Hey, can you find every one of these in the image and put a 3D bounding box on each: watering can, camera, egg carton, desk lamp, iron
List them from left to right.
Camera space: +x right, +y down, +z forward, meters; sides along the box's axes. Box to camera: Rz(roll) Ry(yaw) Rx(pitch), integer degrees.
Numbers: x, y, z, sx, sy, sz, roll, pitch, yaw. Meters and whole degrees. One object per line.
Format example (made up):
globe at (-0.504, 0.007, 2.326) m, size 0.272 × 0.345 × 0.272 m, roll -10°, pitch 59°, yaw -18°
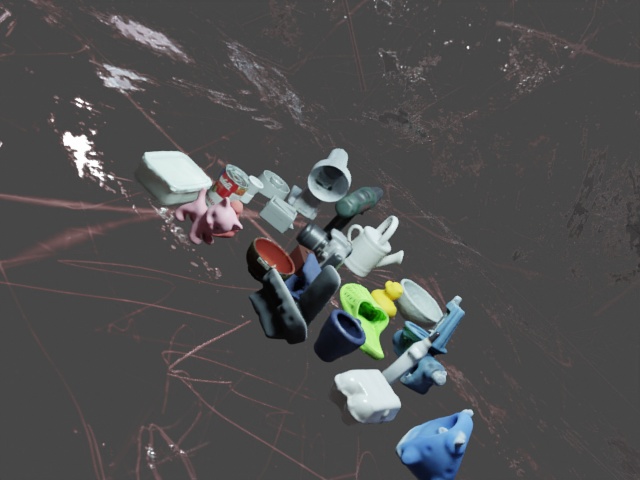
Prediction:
desk lamp at (0.003, -0.168, 1.689) m, size 0.118 × 0.213 × 0.203 m, roll 37°, pitch 21°, yaw -14°
camera at (0.014, 0.005, 1.524) m, size 0.137 × 0.100 × 0.143 m, roll 40°, pitch 20°, yaw -7°
egg carton at (0.088, 0.306, 1.105) m, size 0.151 × 0.069 × 0.107 m, roll 15°, pitch 34°, yaw -52°
watering can at (0.163, 0.011, 1.653) m, size 0.173 × 0.194 × 0.100 m, roll 30°, pitch 24°, yaw -32°
iron at (0.251, 0.391, 1.131) m, size 0.118 × 0.141 × 0.259 m, roll 47°, pitch 20°, yaw 11°

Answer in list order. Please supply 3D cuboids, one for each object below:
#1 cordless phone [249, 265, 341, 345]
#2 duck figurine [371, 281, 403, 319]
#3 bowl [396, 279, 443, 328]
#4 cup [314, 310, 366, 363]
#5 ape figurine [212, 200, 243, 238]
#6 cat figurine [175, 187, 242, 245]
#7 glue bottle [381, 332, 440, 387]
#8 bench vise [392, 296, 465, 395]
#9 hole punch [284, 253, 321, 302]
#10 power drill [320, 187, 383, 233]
cordless phone at (-0.039, 0.098, 1.117) m, size 0.094 × 0.185 × 0.147 m, roll 16°, pitch 33°, yaw -51°
duck figurine at (0.193, 0.158, 1.572) m, size 0.078 × 0.086 × 0.104 m, roll 30°, pitch 23°, yaw -31°
bowl at (0.275, 0.197, 1.661) m, size 0.168 × 0.074 × 0.167 m, roll 37°, pitch 21°, yaw -16°
cup at (0.038, 0.202, 1.181) m, size 0.091 × 0.095 × 0.118 m, roll 47°, pitch 21°, yaw 12°
ape figurine at (-0.204, -0.050, 1.245) m, size 0.078 × 0.092 × 0.076 m, roll 39°, pitch 20°, yaw -9°
cat figurine at (-0.222, -0.052, 1.177) m, size 0.127 × 0.117 × 0.067 m, roll 51°, pitch 22°, yaw 23°
glue bottle at (0.200, 0.258, 1.256) m, size 0.037 × 0.173 × 0.078 m, roll 47°, pitch 21°, yaw 14°
bench vise at (0.278, 0.248, 1.355) m, size 0.122 × 0.219 × 0.207 m, roll 24°, pitch 27°, yaw -41°
hole punch at (-0.018, 0.097, 1.296) m, size 0.101 × 0.091 × 0.108 m, roll 40°, pitch 20°, yaw -8°
power drill at (0.077, -0.069, 1.635) m, size 0.075 × 0.208 × 0.230 m, roll 46°, pitch 20°, yaw 10°
